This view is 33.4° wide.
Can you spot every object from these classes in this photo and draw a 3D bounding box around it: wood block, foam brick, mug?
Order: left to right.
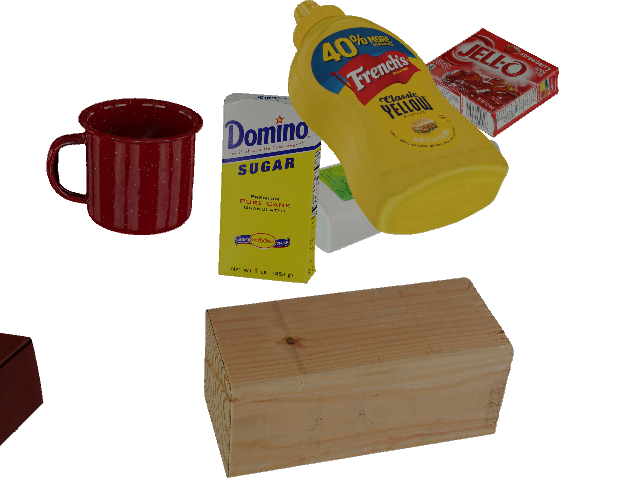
[{"bbox_3d":[-0.225,0.100,0.686,0.053,0.051,0.078,6,29,22],"label":"foam brick"},{"bbox_3d":[-0.150,-0.055,0.818,0.117,0.081,0.093,-4,27,-19],"label":"mug"},{"bbox_3d":[0.024,0.097,0.787,0.205,0.090,0.091,-6,36,-15],"label":"wood block"}]

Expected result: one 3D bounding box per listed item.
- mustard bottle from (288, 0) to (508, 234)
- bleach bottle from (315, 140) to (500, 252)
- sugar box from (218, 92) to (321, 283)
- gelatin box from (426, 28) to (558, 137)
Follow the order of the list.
[{"bbox_3d":[0.033,-0.092,0.699,0.096,0.192,0.058,-16,-35,-25],"label":"mustard bottle"},{"bbox_3d":[0.092,-0.068,1.209,0.250,0.068,0.103,-21,44,-23],"label":"bleach bottle"},{"bbox_3d":[-0.049,-0.051,1.035,0.093,0.176,0.048,5,17,9],"label":"sugar box"},{"bbox_3d":[0.136,-0.131,0.867,0.073,0.030,0.089,-34,49,-18],"label":"gelatin box"}]
